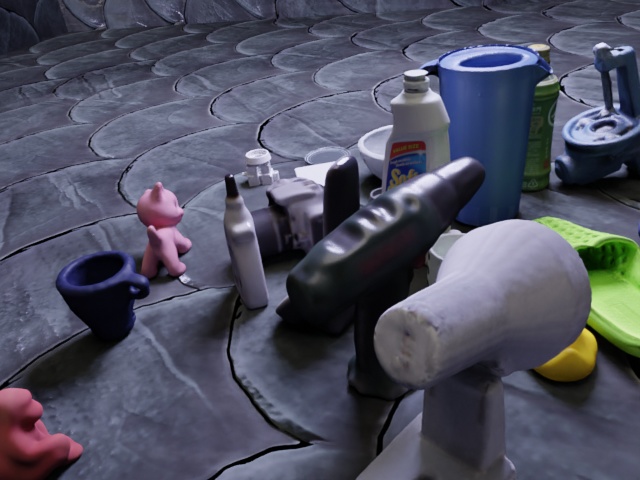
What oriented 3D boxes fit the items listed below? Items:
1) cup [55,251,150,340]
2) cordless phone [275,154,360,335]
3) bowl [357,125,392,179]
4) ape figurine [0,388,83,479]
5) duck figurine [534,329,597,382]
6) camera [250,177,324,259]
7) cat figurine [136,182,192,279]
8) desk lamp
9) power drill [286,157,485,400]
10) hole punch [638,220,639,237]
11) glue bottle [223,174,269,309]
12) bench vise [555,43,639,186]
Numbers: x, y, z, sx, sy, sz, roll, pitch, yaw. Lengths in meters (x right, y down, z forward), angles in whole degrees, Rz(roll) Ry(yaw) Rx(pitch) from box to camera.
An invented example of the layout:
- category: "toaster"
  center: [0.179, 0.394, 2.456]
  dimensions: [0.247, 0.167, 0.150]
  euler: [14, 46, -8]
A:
- category: "cup"
  center: [-0.249, 0.074, 0.696]
  dimensions: [0.117, 0.095, 0.092]
  euler: [5, 33, 20]
- category: "cordless phone"
  center: [0.006, 0.002, 0.675]
  dimensions: [0.093, 0.185, 0.148]
  euler: [12, 36, 29]
- category: "bowl"
  center: [0.150, -0.141, 0.993]
  dimensions: [0.167, 0.075, 0.167]
  euler: [-5, 31, 3]
- category: "ape figurine"
  center: [-0.275, 0.177, 0.532]
  dimensions: [0.076, 0.092, 0.077]
  euler: [-24, 34, -26]
- category: "duck figurine"
  center: [0.245, 0.084, 0.586]
  dimensions: [0.077, 0.086, 0.104]
  euler: [-3, 31, 8]
- category: "camera"
  center: [-0.058, -0.034, 0.832]
  dimensions: [0.137, 0.101, 0.142]
  euler: [-16, 32, -14]
- category: "cat figurine"
  center: [-0.234, -0.024, 0.835]
  dimensions: [0.067, 0.118, 0.127]
  euler: [-8, 31, -2]
- category: "desk lamp"
  center: [0.112, 0.109, 0.447]
  dimensions: [0.117, 0.214, 0.204]
  euler: [22, 41, 39]
- category: "power drill"
  center: [0.076, 0.044, 0.567]
  dimensions: [0.230, 0.209, 0.075]
  euler: [-26, 35, -28]
- category: "hole punch"
  center: [0.455, -0.021, 0.713]
  dimensions: [0.100, 0.091, 0.109]
  euler: [11, 35, 28]
- category: "glue bottle"
  center: [-0.097, -0.002, 0.715]
  dimensions: [0.037, 0.173, 0.078]
  euler: [-16, 32, -14]
- category: "bench vise"
  center: [0.469, -0.202, 0.887]
  dimensions: [0.208, 0.220, 0.121]
  euler: [-19, 33, -18]
